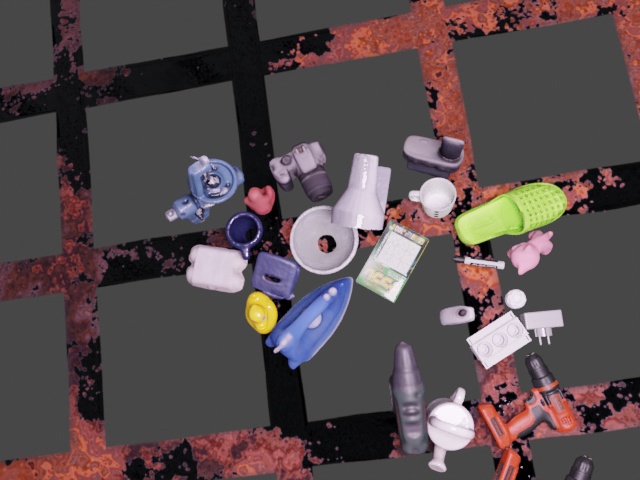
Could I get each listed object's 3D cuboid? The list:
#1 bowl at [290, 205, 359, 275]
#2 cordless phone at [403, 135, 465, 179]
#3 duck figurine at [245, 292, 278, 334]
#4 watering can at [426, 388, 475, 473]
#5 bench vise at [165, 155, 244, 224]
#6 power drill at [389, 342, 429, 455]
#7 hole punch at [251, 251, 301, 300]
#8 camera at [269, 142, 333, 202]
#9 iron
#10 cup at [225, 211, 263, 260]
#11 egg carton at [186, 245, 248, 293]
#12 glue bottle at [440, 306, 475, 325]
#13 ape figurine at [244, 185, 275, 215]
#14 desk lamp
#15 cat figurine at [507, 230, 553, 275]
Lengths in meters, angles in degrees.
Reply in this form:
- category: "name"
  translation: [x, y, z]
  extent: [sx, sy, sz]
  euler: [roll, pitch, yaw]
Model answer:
- category: "bowl"
  translation: [0.013, 0.005, 1.395]
  extent: [0.167, 0.075, 0.167]
  euler: [-1, 80, 6]
- category: "cordless phone"
  translation: [0.271, -0.221, 1.352]
  extent: [0.147, 0.185, 0.094]
  euler: [13, 81, 9]
- category: "duck figurine"
  translation: [-0.147, 0.174, 1.375]
  extent: [0.077, 0.086, 0.104]
  euler: [-19, 78, 3]
- category: "watering can"
  translation: [0.279, 0.408, 1.232]
  extent: [0.101, 0.194, 0.173]
  euler: [-2, 79, 6]
- category: "bench vise"
  translation: [-0.283, -0.117, 1.375]
  extent: [0.121, 0.220, 0.207]
  euler: [33, 85, 11]
- category: "power drill"
  translation: [0.190, 0.338, 1.247]
  extent: [0.075, 0.208, 0.229]
  euler: [-8, 79, 5]
- category: "hole punch"
  translation: [-0.106, 0.088, 1.384]
  extent: [0.108, 0.091, 0.101]
  euler: [18, 82, 9]
- category: "camera"
  translation: [-0.038, -0.161, 1.417]
  extent: [0.143, 0.101, 0.137]
  euler: [-26, 78, 1]
- category: "iron"
  translation: [-0.016, 0.175, 1.333]
  extent: [0.118, 0.141, 0.258]
  euler: [41, 86, 12]
- category: "cup"
  translation: [-0.176, -0.004, 1.406]
  extent: [0.091, 0.095, 0.118]
  euler: [-8, 79, 5]
- category: "egg carton"
  translation: [-0.254, 0.071, 1.414]
  extent: [0.150, 0.069, 0.107]
  euler: [7, 80, 7]
- category: "glue bottle"
  translation: [0.313, 0.167, 1.283]
  extent: [0.078, 0.173, 0.037]
  euler: [-7, 79, 5]
- category: "ape figurine"
  translation: [-0.153, -0.105, 1.424]
  extent: [0.077, 0.092, 0.076]
  euler: [-8, 79, 5]
- category: "desk lamp"
  translation: [0.100, -0.107, 1.335]
  extent: [0.117, 0.213, 0.203]
  euler: [8, 81, 8]
- category: "cat figurine"
  translation: [0.485, 0.025, 1.319]
  extent: [0.128, 0.118, 0.067]
  euler: [-40, 78, -2]
